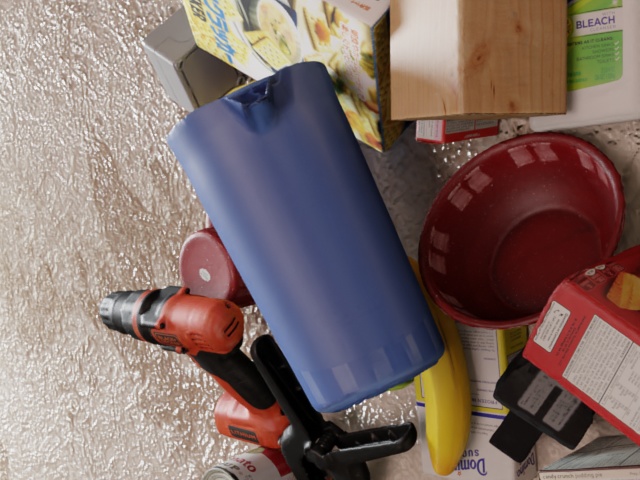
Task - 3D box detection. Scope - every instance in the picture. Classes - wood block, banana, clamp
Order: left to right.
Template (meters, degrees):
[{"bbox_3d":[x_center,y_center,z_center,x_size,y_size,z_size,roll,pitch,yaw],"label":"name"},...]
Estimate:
[{"bbox_3d":[-0.001,0.177,0.962,0.165,0.036,0.210,35,145,16],"label":"clamp"},{"bbox_3d":[0.086,0.091,0.850,0.070,0.037,0.198,-25,84,59],"label":"banana"},{"bbox_3d":[0.106,-0.186,0.721,0.091,0.090,0.206,7,100,62],"label":"wood block"}]

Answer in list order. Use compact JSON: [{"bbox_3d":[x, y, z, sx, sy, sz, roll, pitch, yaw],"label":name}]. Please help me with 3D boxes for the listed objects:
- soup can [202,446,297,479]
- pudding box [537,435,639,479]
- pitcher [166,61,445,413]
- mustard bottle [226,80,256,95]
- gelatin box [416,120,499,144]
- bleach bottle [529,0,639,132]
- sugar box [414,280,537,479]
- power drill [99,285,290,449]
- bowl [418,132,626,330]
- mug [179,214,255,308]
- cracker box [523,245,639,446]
[{"bbox_3d":[-0.057,0.237,1.037,0.069,0.102,0.068,12,108,42],"label":"soup can"},{"bbox_3d":[0.227,0.166,0.761,0.114,0.089,0.039,-18,87,44],"label":"pudding box"},{"bbox_3d":[-0.005,0.001,0.805,0.145,0.149,0.243,-30,84,38],"label":"pitcher"},{"bbox_3d":[-0.028,-0.051,0.972,0.096,0.058,0.191,-12,91,45],"label":"mustard bottle"},{"bbox_3d":[0.107,-0.121,0.818,0.030,0.073,0.089,13,109,42],"label":"gelatin box"},{"bbox_3d":[0.185,-0.205,0.734,0.103,0.067,0.251,-3,95,45],"label":"bleach bottle"},{"bbox_3d":[0.124,0.111,0.876,0.094,0.048,0.176,3,105,41],"label":"sugar box"},{"bbox_3d":[-0.111,0.119,1.025,0.185,0.057,0.187,5,141,45],"label":"power drill"},{"bbox_3d":[0.155,0.002,0.784,0.162,0.055,0.162,-20,51,27],"label":"bowl"},{"bbox_3d":[-0.081,0.012,1.021,0.093,0.081,0.117,3,102,43],"label":"mug"},{"bbox_3d":[0.261,0.086,0.659,0.214,0.163,0.072,38,125,31],"label":"cracker box"}]
